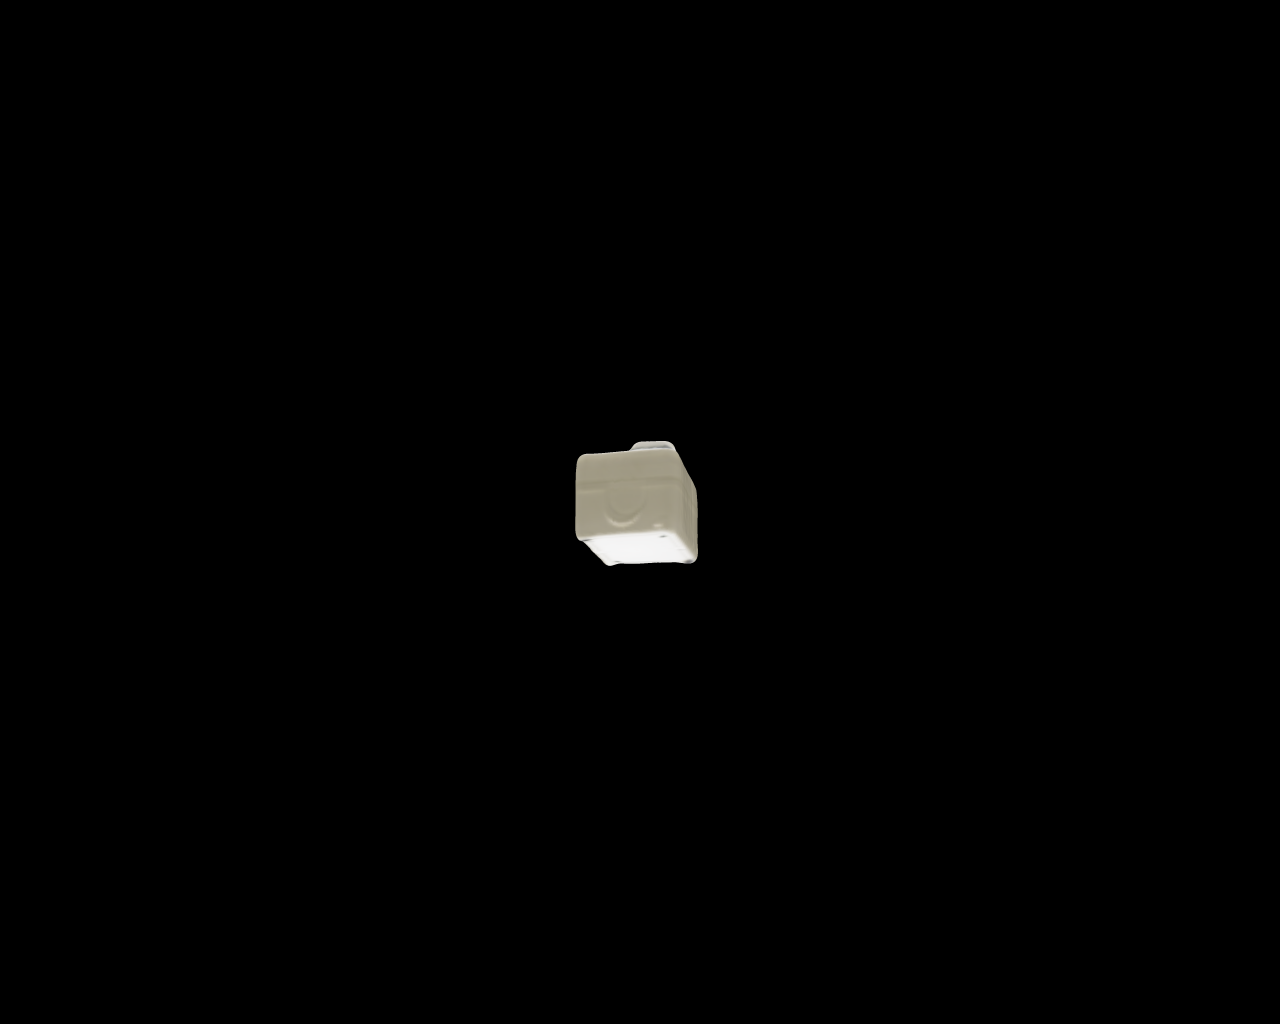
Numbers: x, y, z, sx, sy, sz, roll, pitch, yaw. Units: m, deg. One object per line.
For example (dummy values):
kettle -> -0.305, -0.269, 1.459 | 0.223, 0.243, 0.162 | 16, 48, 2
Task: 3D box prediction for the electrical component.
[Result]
electrical component -> 0.001, -0.003, 0.650 | 0.062, 0.061, 0.096 | -3, -16, 11
